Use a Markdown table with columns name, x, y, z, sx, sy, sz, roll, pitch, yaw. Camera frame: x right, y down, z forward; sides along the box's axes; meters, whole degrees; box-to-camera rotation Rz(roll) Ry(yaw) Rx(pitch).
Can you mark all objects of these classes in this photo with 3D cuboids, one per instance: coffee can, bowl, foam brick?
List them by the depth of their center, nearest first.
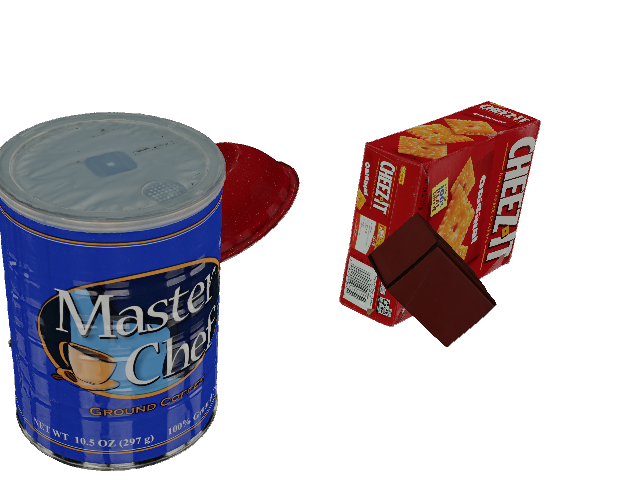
| name | x | y | z | sx | sy | sz | roll | pitch | yaw |
| --- | --- | --- | --- | --- | --- | --- | --- | --- | --- |
| coffee can | -0.099 | 0.023 | 0.512 | 0.103 | 0.140 | 0.103 | 4 | 32 | -2 |
| foam brick | 0.083 | 0.030 | 0.790 | 0.078 | 0.051 | 0.053 | 44 | 10 | -30 |
| bowl | -0.104 | -0.043 | 1.000 | 0.162 | 0.055 | 0.162 | -22 | 32 | 14 |

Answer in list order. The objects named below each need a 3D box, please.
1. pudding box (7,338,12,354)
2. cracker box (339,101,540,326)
| name | x | y | z | sx | sy | sz | roll | pitch | yaw |
| --- | --- | --- | --- | --- | --- | --- | --- | --- | --- |
| pudding box | -0.141 | 0.081 | 0.727 | 0.114 | 0.039 | 0.089 | 18 | 34 | 34 |
| cracker box | 0.118 | -0.029 | 1.013 | 0.072 | 0.164 | 0.213 | 26 | 31 | 32 |
